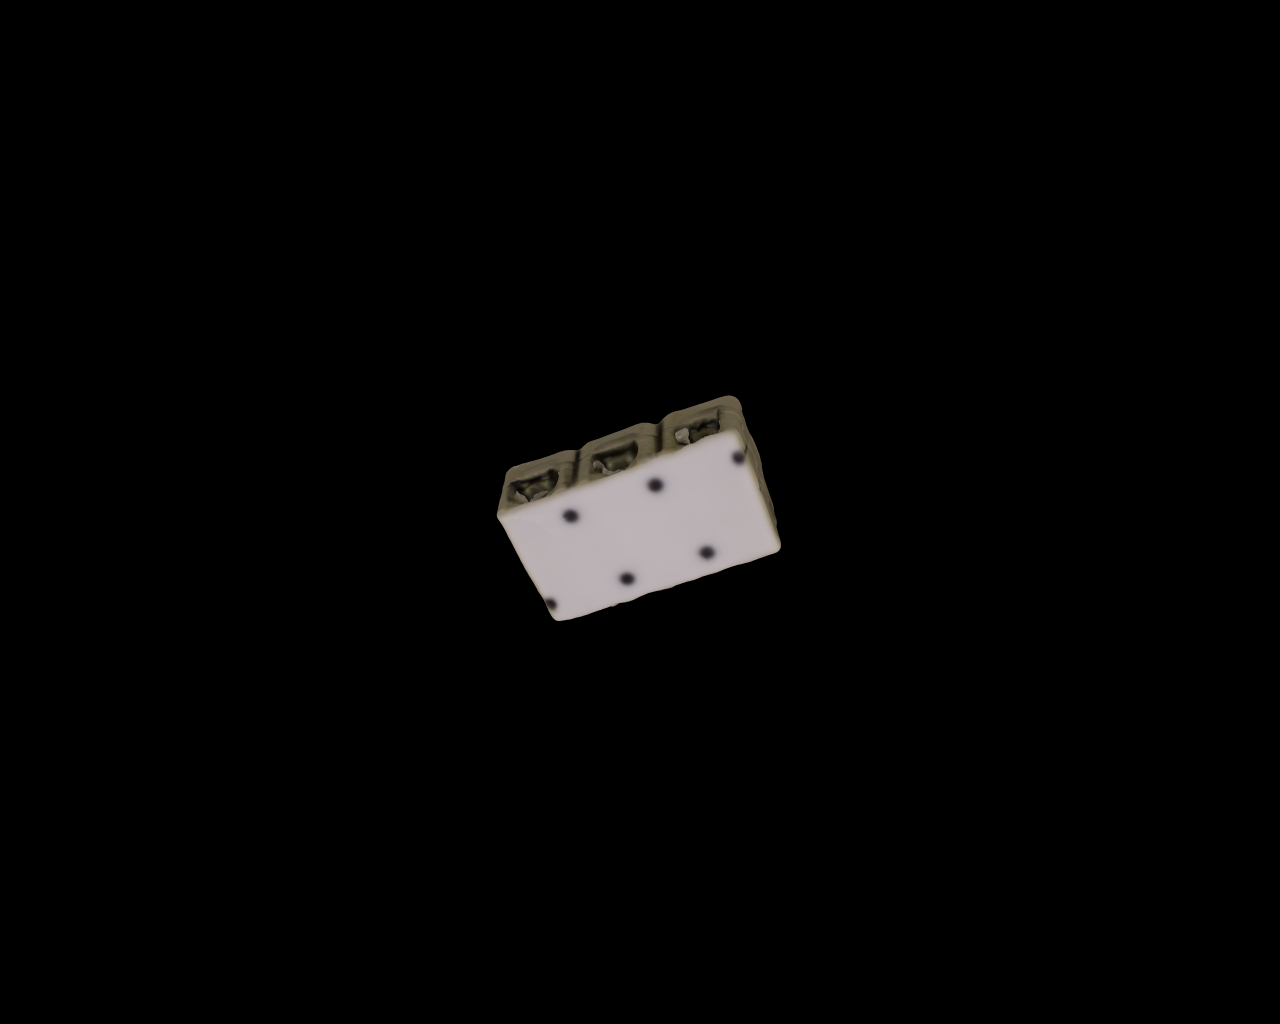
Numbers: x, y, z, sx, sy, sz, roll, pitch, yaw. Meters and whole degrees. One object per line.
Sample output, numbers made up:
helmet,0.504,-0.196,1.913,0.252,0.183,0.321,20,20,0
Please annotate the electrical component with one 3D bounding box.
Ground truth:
electrical component,0.001,-0.003,0.650,0.150,0.089,0.062,-18,29,10
